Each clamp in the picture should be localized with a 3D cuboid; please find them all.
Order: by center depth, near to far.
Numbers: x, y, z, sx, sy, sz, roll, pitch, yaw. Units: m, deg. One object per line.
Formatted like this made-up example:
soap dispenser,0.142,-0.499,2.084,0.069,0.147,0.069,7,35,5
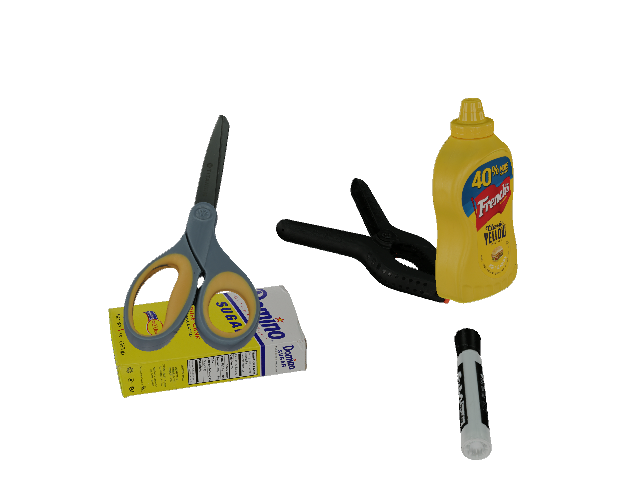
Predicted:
clamp,0.062,0.009,1.241,0.210,0.036,0.164,39,43,27

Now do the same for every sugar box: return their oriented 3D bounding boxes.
sugar box,-0.108,0.093,1.015,0.176,0.048,0.093,-10,35,-11

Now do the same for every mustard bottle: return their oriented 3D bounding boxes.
mustard bottle,0.149,-0.042,1.032,0.096,0.192,0.058,-21,24,-38

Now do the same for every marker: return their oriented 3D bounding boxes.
marker,0.101,0.098,0.714,0.020,0.020,0.121,0,32,5

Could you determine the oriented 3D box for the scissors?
scissors,-0.065,-0.003,0.726,0.096,0.201,0.016,21,-36,7
